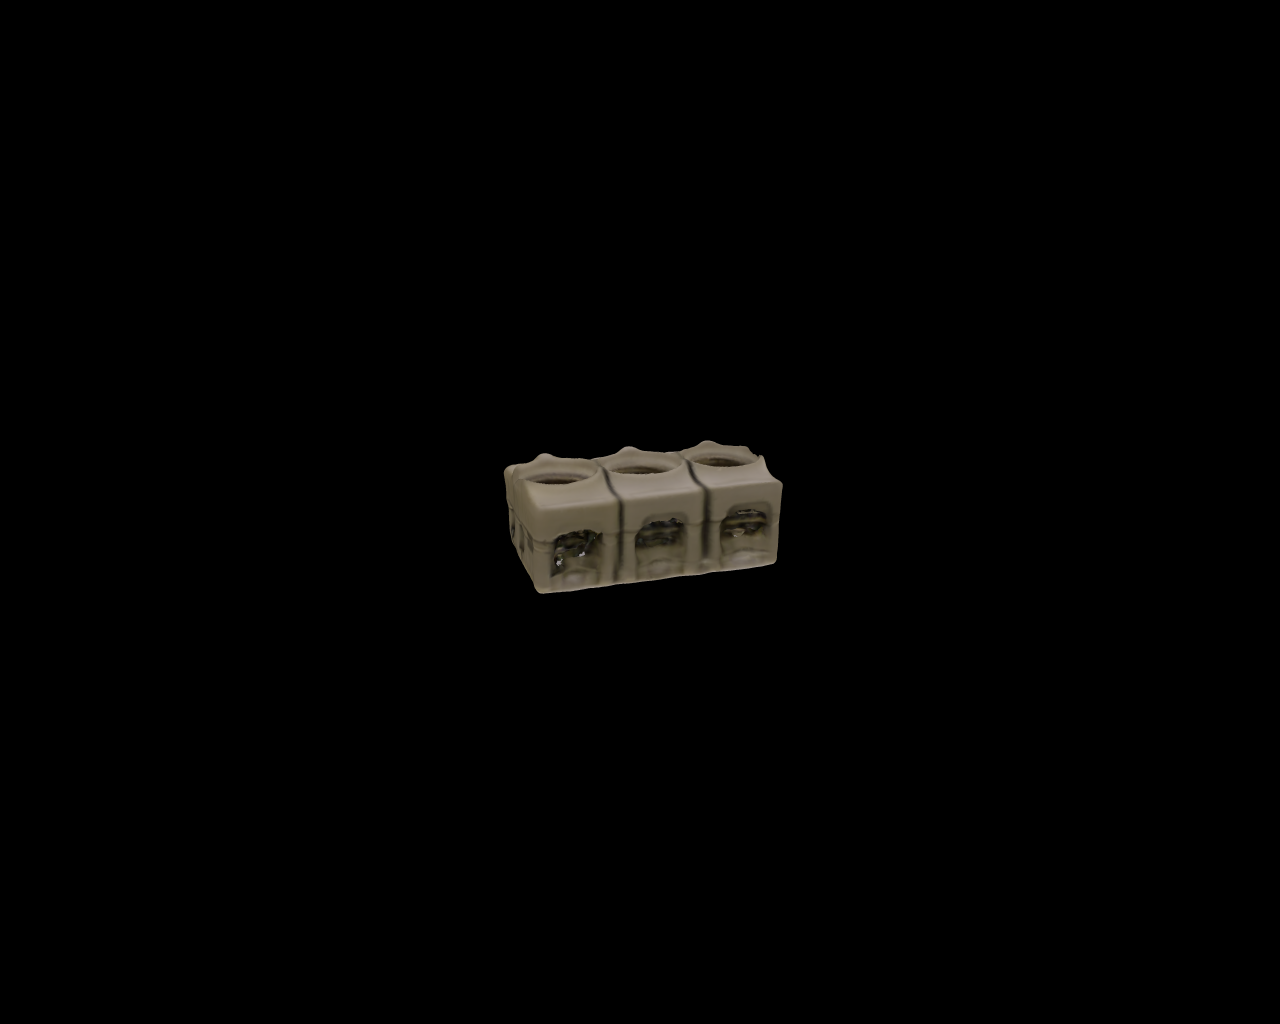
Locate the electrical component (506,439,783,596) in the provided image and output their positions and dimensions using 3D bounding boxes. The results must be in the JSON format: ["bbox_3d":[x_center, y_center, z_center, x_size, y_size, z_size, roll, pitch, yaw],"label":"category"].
[{"bbox_3d":[0.001,-0.003,0.650,0.150,0.061,0.089,-6,20,-16],"label":"electrical component"}]
